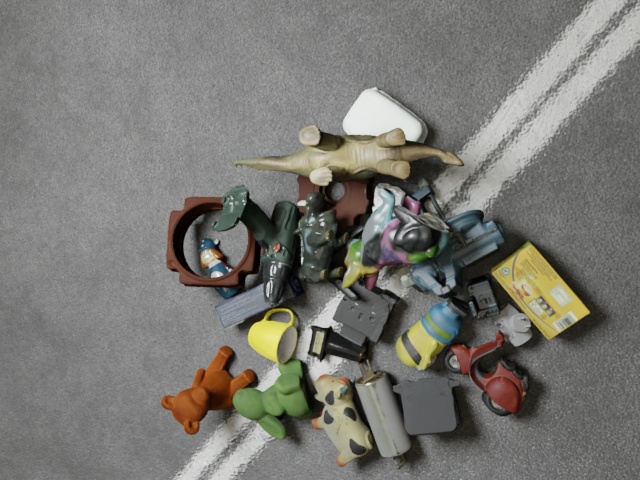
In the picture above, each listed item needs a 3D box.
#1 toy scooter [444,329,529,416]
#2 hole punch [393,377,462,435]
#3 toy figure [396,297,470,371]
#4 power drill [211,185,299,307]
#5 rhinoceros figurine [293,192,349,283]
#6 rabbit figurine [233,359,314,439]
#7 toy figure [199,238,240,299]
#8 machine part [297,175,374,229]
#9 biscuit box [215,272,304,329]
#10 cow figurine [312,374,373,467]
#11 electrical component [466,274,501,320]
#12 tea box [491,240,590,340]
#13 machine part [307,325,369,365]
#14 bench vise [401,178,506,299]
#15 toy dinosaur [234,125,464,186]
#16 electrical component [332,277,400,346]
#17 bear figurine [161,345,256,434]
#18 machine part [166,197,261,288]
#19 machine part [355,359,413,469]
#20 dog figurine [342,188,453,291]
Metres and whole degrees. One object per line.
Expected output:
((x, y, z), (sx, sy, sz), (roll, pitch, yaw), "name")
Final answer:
((0.354, 0.259, 1.088), (0.184, 0.075, 0.135), (42, 113, 12), "toy scooter")
((0.237, 0.353, 1.142), (0.142, 0.092, 0.116), (-12, 65, 21), "hole punch")
((0.233, 0.192, 1.119), (0.089, 0.082, 0.180), (44, 115, 28), "toy figure")
((-0.125, -0.002, 1.123), (0.086, 0.207, 0.232), (-11, 54, 43), "power drill")
((-0.002, -0.003, 1.115), (0.112, 0.073, 0.190), (6, 97, 42), "rhinoceros figurine")
((-0.109, 0.365, 1.230), (0.170, 0.121, 0.158), (-14, 114, 4), "rabbit figurine")
((-0.242, 0.064, 1.268), (0.064, 0.058, 0.154), (-30, 85, -7), "toy figure")
((0.032, -0.106, 1.161), (0.180, 0.056, 0.179), (3, 98, 18), "machine part")
((-0.139, 0.137, 1.241), (0.203, 0.059, 0.063), (-25, 87, 19), "biscuit box")
((0.051, 0.388, 1.197), (0.127, 0.085, 0.195), (-35, 83, 24), "cow figurine")
((0.322, 0.115, 1.061), (0.048, 0.119, 0.074), (-21, 87, 19), "electrical component")
((0.428, 0.096, 1.051), (0.098, 0.068, 0.169), (-39, 83, 17), "tea box")
((0.040, 0.240, 1.208), (0.139, 0.039, 0.084), (10, 91, 18), "machine part")
((0.238, -0.010, 1.080), (0.223, 0.128, 0.241), (-37, 64, 27), "bench vise")
((0.030, -0.152, 1.018), (0.472, 0.198, 0.105), (4, 95, 14), "toy dinosaur")
((0.097, 0.159, 1.170), (0.115, 0.058, 0.134), (26, 103, 16), "electrical component")
((-0.257, 0.342, 1.230), (0.120, 0.196, 0.132), (44, 106, 12), "bear figurine")
((-0.236, 0.005, 1.206), (0.201, 0.087, 0.201), (1, 82, 4), "machine part")
((0.140, 0.377, 1.171), (0.079, 0.079, 0.243), (-21, 90, 19), "machine part")
((0.130, 0.025, 1.024), (0.192, 0.108, 0.219), (50, 124, 41), "dog figurine")
